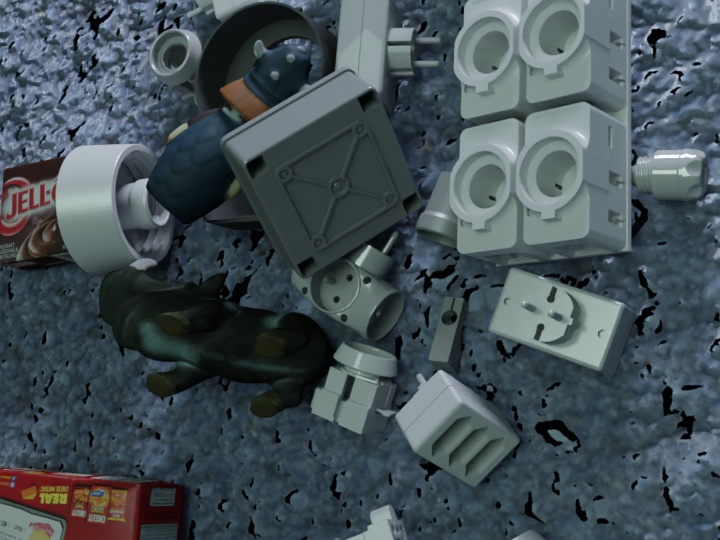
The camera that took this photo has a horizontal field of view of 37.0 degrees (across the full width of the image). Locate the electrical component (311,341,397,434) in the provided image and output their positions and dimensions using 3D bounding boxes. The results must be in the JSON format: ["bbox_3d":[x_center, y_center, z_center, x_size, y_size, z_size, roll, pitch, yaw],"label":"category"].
[{"bbox_3d":[-0.001,0.084,0.782,0.066,0.048,0.055,20,96,29],"label":"electrical component"}]

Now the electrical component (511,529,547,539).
[{"bbox_3d":[0.108,0.206,0.695,0.078,0.058,0.057,-41,67,14],"label":"electrical component"}]

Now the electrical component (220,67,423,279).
[{"bbox_3d":[-0.026,-0.069,0.764,0.109,0.108,0.056,-32,35,-9],"label":"electrical component"}]

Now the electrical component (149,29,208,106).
[{"bbox_3d":[-0.144,-0.172,0.903,0.048,0.055,0.066,-15,73,23],"label":"electrical component"}]

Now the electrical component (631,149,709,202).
[{"bbox_3d":[0.199,-0.063,0.719,0.061,0.035,0.035,2,80,29],"label":"electrical component"}]

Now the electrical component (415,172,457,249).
[{"bbox_3d":[0.066,-0.043,0.779,0.040,0.040,0.046,18,82,29],"label":"electrical component"}]

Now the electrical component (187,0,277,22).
[{"bbox_3d":[-0.117,-0.238,0.908,0.076,0.047,0.083,-22,70,21],"label":"electrical component"}]

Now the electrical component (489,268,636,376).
[{"bbox_3d":[0.128,0.031,0.711,0.083,0.076,0.047,19,88,29],"label":"electrical component"}]

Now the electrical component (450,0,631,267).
[{"bbox_3d":[0.123,-0.103,0.735,0.105,0.060,0.186,-7,75,42],"label":"electrical component"}]

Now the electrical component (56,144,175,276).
[{"bbox_3d":[-0.190,-0.051,0.874,0.060,0.108,0.108,-6,77,19],"label":"electrical component"}]

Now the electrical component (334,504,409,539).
[{"bbox_3d":[0.006,0.205,0.753,0.055,0.048,0.066,-24,69,13],"label":"electrical component"}]

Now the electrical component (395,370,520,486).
[{"bbox_3d":[0.060,0.098,0.742,0.047,0.066,0.076,-48,34,11],"label":"electrical component"}]

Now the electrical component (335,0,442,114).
[{"bbox_3d":[0.025,-0.166,0.822,0.076,0.047,0.083,2,80,15],"label":"electrical component"}]

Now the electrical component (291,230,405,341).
[{"bbox_3d":[0.000,0.000,0.800,0.077,0.044,0.079,34,94,28],"label":"electrical component"}]
